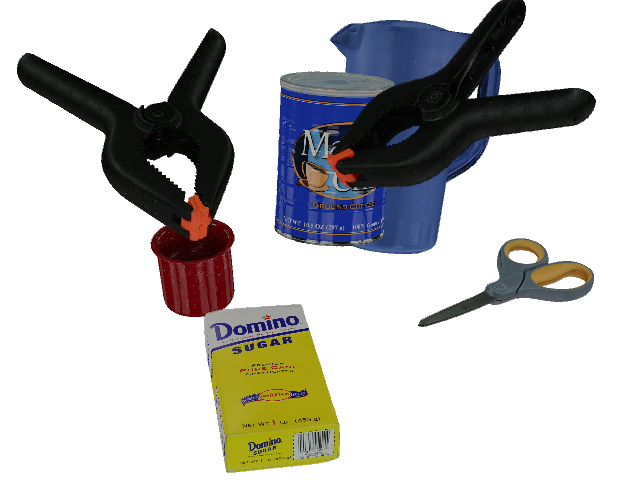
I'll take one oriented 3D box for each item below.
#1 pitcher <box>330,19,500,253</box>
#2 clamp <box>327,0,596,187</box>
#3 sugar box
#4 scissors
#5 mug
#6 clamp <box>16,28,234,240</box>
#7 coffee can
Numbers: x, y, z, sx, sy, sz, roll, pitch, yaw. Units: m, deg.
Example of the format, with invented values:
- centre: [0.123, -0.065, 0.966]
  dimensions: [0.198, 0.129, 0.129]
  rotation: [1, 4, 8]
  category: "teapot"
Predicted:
- centre: [0.094, -0.113, 1.151]
  dimensions: [0.149, 0.243, 0.144]
  rotation: [12, 13, 30]
  category: "pitcher"
- centre: [0.089, -0.080, 0.690]
  dimensions: [0.039, 0.171, 0.120]
  rotation: [49, 6, -41]
  category: "clamp"
- centre: [-0.046, 0.120, 0.910]
  dimensions: [0.093, 0.048, 0.176]
  rotation: [-4, 33, -11]
  category: "sugar box"
- centre: [0.149, 0.034, 0.936]
  dimensions: [0.201, 0.016, 0.096]
  rotation: [-6, 35, -26]
  category: "scissors"
- centre: [-0.149, 0.028, 1.211]
  dimensions: [0.117, 0.081, 0.093]
  rotation: [26, 43, 36]
  category: "mug"
- centre: [-0.113, -0.086, 0.788]
  dimensions: [0.164, 0.210, 0.036]
  rotation: [-19, -37, -24]
  category: "clamp"
- centre: [0.012, -0.076, 0.970]
  dimensions: [0.103, 0.140, 0.103]
  rotation: [3, 17, -1]
  category: "coffee can"
